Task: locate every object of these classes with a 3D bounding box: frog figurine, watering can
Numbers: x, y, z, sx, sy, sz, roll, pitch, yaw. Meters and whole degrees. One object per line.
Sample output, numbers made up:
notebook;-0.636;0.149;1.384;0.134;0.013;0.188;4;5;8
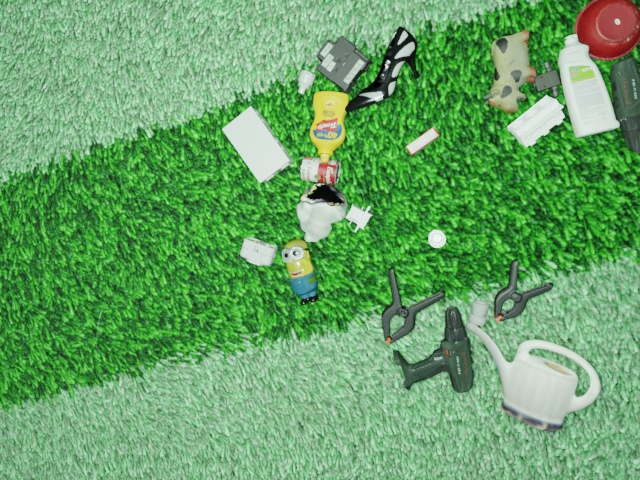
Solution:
frog figurine;0.004;-0.072;1.424;0.137;0.155;0.125;-5;46;-10
watering can;0.530;0.358;1.339;0.349;0.223;0.104;18;7;19
